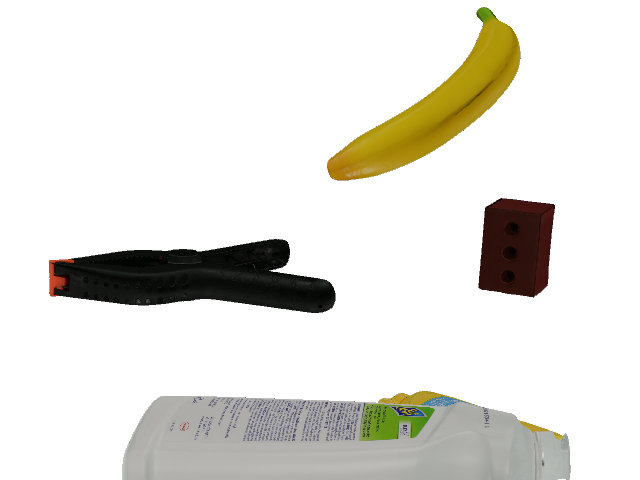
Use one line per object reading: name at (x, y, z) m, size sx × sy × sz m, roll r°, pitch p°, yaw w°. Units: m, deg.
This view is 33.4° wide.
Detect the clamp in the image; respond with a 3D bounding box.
clamp at (-0.098, 0.029, 0.815) m, size 0.209 × 0.036 × 0.165 m, roll -2°, pitch 11°, yaw -21°

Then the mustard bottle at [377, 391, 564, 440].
mustard bottle at (0.131, 0.188, 1.027) m, size 0.192 × 0.058 × 0.096 m, roll 15°, pitch 22°, yaw 42°

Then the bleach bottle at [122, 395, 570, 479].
bleach bottle at (0.019, 0.132, 0.628) m, size 0.251 × 0.068 × 0.102 m, roll -1°, pitch 17°, yaw 6°

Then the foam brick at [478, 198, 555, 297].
foam brick at (0.175, 0.006, 0.953) m, size 0.053 × 0.078 × 0.051 m, roll 8°, pitch 16°, yaw 24°

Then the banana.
banana at (0.090, -0.103, 0.791) m, size 0.197 × 0.037 × 0.070 m, roll -44°, pitch 33°, yaw -21°
